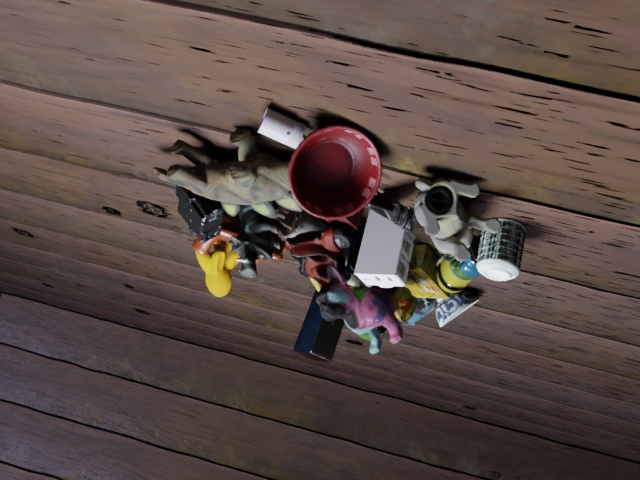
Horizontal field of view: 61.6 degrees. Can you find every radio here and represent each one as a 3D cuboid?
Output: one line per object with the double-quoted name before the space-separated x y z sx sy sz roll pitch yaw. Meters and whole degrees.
"radio" 0.011 0.233 1.558 0.073 0.229 0.131 30 157 -19

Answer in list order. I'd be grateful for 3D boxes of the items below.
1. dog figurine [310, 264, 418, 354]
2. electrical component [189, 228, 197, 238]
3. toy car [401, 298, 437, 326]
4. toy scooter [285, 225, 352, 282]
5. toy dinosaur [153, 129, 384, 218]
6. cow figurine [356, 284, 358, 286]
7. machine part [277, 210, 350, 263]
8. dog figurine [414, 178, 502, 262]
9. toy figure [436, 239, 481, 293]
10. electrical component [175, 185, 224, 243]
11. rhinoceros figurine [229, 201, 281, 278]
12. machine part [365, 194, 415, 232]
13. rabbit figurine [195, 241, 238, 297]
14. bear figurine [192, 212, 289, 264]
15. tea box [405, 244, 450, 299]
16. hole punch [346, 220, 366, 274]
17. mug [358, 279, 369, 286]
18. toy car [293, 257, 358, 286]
"dog figurine" 0.087 0.122 1.139 0.219 0.191 0.108 43 140 -11
"electrical component" -0.310 -0.039 1.361 0.021 0.063 0.094 11 156 11
"toy car" 0.253 0.161 1.422 0.103 0.109 0.161 1 154 -30
"toy scooter" -0.008 0.033 1.149 0.135 0.075 0.183 1 141 -4
"toy dinosaur" -0.121 -0.119 1.028 0.472 0.105 0.198 4 160 25
"cow figurine" 0.108 0.135 1.438 0.195 0.127 0.085 15 160 40
"machine part" -0.003 -0.004 1.228 0.243 0.079 0.079 30 153 -32
"dog figurine" 0.225 -0.040 1.001 0.172 0.121 0.190 59 176 -1
"toy figure" 0.303 0.055 1.144 0.082 0.089 0.180 23 159 -4
"electrical component" -0.270 -0.077 1.180 0.134 0.058 0.114 50 148 19
"rhinoceros figurine" -0.144 -0.011 1.173 0.112 0.190 0.073 -3 152 -2
"machine part" 0.127 -0.058 1.016 0.084 0.039 0.139 36 -179 -29
"rabbit figurine" -0.249 0.061 1.412 0.122 0.173 0.162 10 160 24
"bear figurine" -0.182 0.008 1.289 0.196 0.120 0.132 35 112 -6
"tea box" 0.235 0.075 1.261 0.098 0.068 0.169 -1 153 35
"hole punch" 0.120 0.029 1.171 0.142 0.116 0.092 13 161 0
"mug" 0.162 0.084 1.326 0.107 0.081 0.109 12 155 -20
"toy car" 0.004 0.052 1.325 0.202 0.056 0.073 41 145 -2
